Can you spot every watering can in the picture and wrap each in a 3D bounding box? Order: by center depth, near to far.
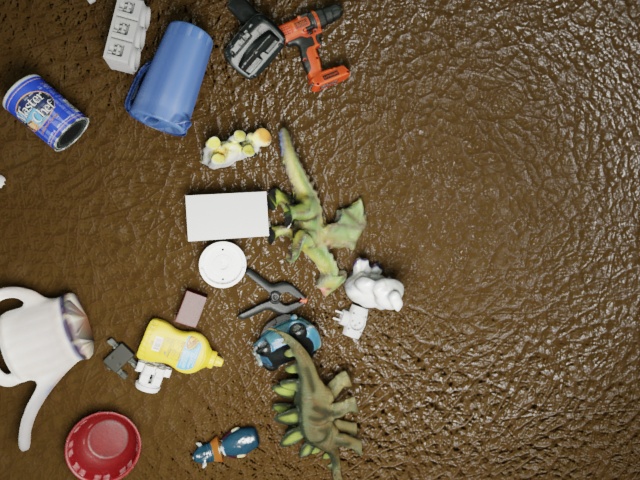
[{"bbox_3d":[-0.605,0.259,1.124,0.225,0.104,0.347,-18,91,-11],"label":"watering can"}]

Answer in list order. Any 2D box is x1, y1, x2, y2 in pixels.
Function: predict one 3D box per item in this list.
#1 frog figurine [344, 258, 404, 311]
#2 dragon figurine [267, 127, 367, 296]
[{"bbox_3d":[0.137,0.129,1.239,0.123,0.162,0.135,-37,137,1],"label":"frog figurine"},{"bbox_3d":[0.004,-0.064,1.272,0.243,0.122,0.410,2,90,-28],"label":"dragon figurine"}]
